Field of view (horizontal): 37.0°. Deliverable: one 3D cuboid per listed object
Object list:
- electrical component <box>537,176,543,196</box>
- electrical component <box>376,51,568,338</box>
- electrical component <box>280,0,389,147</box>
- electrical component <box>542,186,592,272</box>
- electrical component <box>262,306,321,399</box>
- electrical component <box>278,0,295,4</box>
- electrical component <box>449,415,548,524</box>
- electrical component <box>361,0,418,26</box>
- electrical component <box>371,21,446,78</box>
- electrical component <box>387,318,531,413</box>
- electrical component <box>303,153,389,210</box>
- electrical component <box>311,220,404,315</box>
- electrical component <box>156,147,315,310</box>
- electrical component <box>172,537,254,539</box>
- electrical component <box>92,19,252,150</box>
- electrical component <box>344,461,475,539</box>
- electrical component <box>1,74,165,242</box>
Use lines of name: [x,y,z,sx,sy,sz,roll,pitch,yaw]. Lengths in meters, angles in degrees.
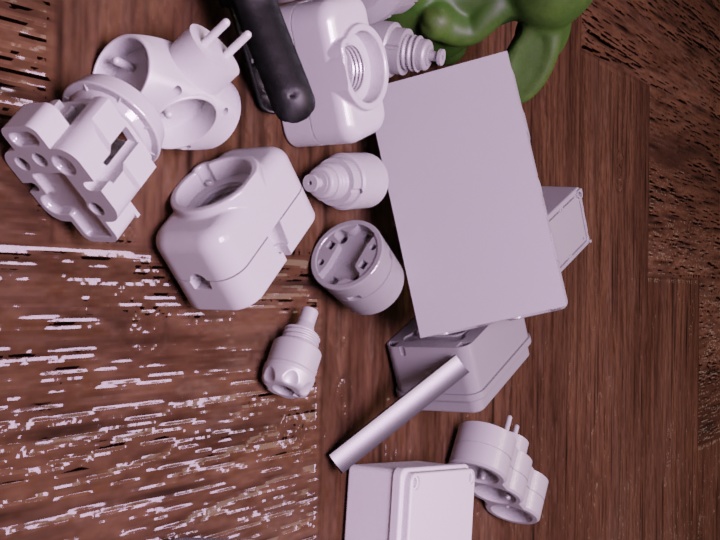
electrical component: [0.095,-0.054,0.866,0.060,0.108,0.108,2,89,-64]
electrical component: [0.081,-0.052,0.795,0.060,0.105,0.186,13,64,-76]
electrical component: [-0.020,-0.134,0.724,0.054,0.059,0.095,-35,119,-52]
electrical component: [0.169,-0.033,1.027,0.096,0.061,0.061,-39,123,-41]
electrical component: [-0.042,0.053,0.715,0.035,0.035,0.061,51,47,-45]
electrical component: [-0.046,-0.226,0.698,0.077,0.043,0.079,67,31,-31]
electrical component: [0.130,0.168,0.969,0.138,0.052,0.073,51,49,-45]
electrical component: [0.005,-0.211,0.746,0.051,0.080,0.080,-30,116,-58]
electrical component: [0.024,-0.160,0.782,0.040,0.078,0.040,13,90,-68]
electrical component: [0.082,0.064,0.870,0.113,0.078,0.057,-38,119,-51]
electrical component: [-0.013,-0.062,0.754,0.078,0.040,0.040,-10,99,-57]
electrical component: [0.000,0.000,0.763,0.047,0.055,0.055,49,51,-51]
electrical component: [-0.075,-0.029,0.643,0.095,0.054,0.059,-58,136,-39]
electrical component: [-0.093,0.204,0.611,0.108,0.060,0.108,-1,91,-58]
electrical component: [-0.094,-0.108,0.596,0.077,0.079,0.044,17,39,-57]
electrical component: [0.038,0.202,0.820,0.109,0.056,0.108,13,79,-57]
electrical component: [-0.136,-0.061,0.545,0.057,0.058,0.078,-61,137,-33]
